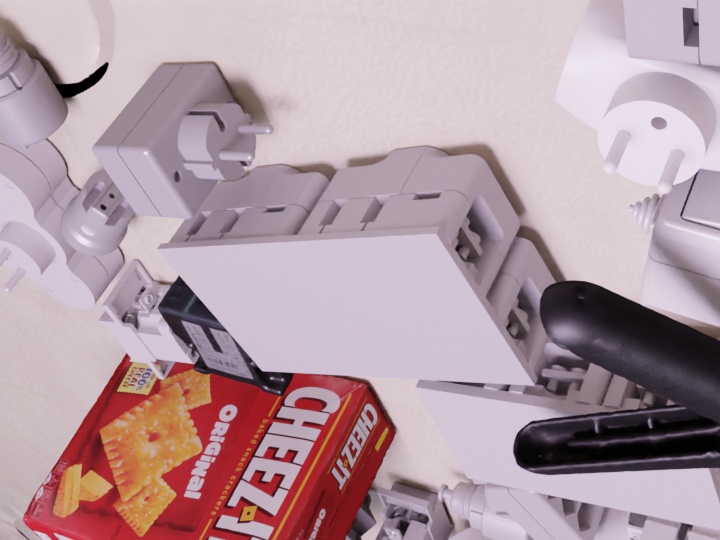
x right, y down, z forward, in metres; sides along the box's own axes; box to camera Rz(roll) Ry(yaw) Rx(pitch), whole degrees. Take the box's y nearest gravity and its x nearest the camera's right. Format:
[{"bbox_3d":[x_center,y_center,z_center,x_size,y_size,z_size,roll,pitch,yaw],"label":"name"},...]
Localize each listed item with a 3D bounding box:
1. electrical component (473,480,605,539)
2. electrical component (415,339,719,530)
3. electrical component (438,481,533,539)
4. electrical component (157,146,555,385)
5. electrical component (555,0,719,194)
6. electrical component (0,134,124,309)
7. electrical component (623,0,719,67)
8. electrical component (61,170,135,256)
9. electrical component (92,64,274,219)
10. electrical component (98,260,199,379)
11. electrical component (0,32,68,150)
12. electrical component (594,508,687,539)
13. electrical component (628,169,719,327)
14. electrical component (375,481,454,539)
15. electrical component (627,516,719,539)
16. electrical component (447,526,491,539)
[{"bbox_3d":[0.106,0.139,0.685,0.077,0.047,0.065,-12,129,48],"label":"electrical component"},{"bbox_3d":[0.120,0.074,0.568,0.150,0.061,0.089,5,140,34],"label":"electrical component"},{"bbox_3d":[0.092,0.163,0.737,0.078,0.040,0.040,13,144,26],"label":"electrical component"},{"bbox_3d":[0.000,0.000,0.562,0.186,0.060,0.105,-2,137,40],"label":"electrical component"},{"bbox_3d":[0.107,-0.056,0.379,0.077,0.079,0.044,22,142,12],"label":"electrical component"},{"bbox_3d":[-0.211,-0.019,0.694,0.052,0.073,0.138,11,143,28],"label":"electrical component"},{"bbox_3d":[0.113,-0.110,0.326,0.056,0.050,0.089,12,144,28],"label":"electrical component"},{"bbox_3d":[-0.159,-0.036,0.662,0.040,0.040,0.046,36,141,-10],"label":"electrical component"},{"bbox_3d":[-0.078,-0.064,0.531,0.077,0.065,0.047,6,141,33],"label":"electrical component"},{"bbox_3d":[-0.136,0.036,0.742,0.064,0.042,0.081,3,140,31],"label":"electrical component"},{"bbox_3d":[-0.194,-0.104,0.592,0.040,0.040,0.078,9,142,31],"label":"electrical component"},{"bbox_3d":[0.183,0.183,0.689,0.079,0.043,0.077,33,149,-5],"label":"electrical component"},{"bbox_3d":[0.152,-0.017,0.415,0.096,0.061,0.061,18,146,18],"label":"electrical component"},{"bbox_3d":[0.036,0.203,0.816,0.042,0.063,0.081,11,144,29],"label":"electrical component"},{"bbox_3d":[0.192,0.152,0.626,0.066,0.055,0.048,11,144,28],"label":"electrical component"},{"bbox_3d":[0.102,0.259,0.818,0.052,0.073,0.138,-21,138,-4],"label":"electrical component"}]
